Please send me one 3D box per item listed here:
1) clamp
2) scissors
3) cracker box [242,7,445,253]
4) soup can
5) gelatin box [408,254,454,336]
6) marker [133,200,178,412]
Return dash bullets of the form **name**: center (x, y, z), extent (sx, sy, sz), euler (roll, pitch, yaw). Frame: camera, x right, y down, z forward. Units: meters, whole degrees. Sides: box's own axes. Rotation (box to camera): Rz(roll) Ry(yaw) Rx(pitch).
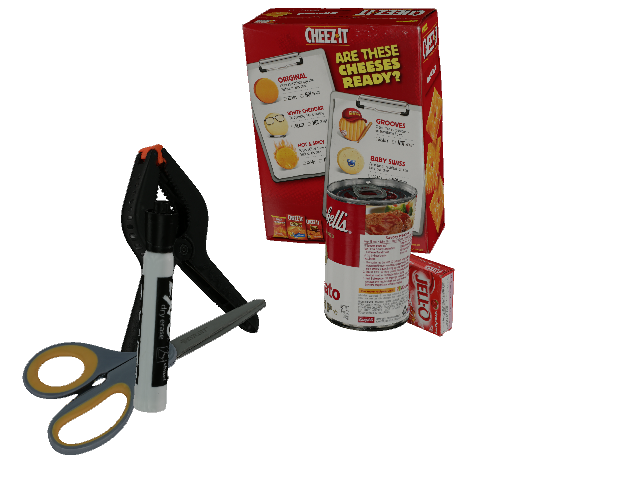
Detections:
- **clamp**: center (-0.132, 0.014, 1.019), extent (0.036, 0.210, 0.164), euler (-7, 0, 44)
- **scissors**: center (-0.140, 0.081, 0.814), extent (0.096, 0.016, 0.201), euler (36, 54, 15)
- **cracker box**: center (0.026, -0.101, 0.975), extent (0.164, 0.214, 0.072), euler (5, 27, 20)
- **soup can**: center (0.037, 0.010, 0.808), extent (0.068, 0.102, 0.068), euler (1, 18, -1)
- **gelatin box**: center (0.130, 0.067, 1.348), extent (0.073, 0.089, 0.030), euler (21, 35, 39)
- **marker**: center (-0.094, 0.037, 0.606), extent (0.020, 0.121, 0.020), euler (5, 10, -1)
